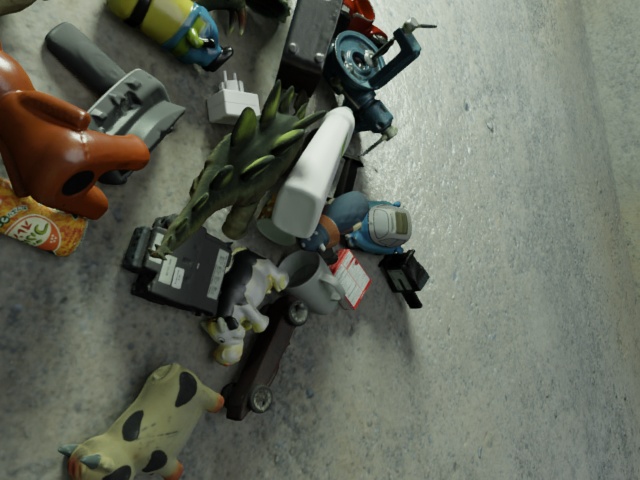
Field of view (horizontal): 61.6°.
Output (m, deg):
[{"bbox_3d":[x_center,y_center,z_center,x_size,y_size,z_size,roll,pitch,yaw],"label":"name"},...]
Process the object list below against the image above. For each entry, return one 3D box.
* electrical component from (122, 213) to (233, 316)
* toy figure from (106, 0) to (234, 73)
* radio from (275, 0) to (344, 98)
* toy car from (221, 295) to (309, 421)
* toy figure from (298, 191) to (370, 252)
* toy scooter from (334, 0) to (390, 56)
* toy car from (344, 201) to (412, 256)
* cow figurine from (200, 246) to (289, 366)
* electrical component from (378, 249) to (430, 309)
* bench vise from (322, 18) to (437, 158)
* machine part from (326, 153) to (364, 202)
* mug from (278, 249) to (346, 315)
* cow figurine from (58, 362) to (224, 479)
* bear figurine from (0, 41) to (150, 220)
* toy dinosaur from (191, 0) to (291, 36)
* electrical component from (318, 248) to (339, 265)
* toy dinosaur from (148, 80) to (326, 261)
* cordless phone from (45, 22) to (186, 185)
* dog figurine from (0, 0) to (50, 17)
[{"bbox_3d":[-0.192,0.031,0.724,0.134,0.058,0.115,31,60,-39],"label":"electrical component"},{"bbox_3d":[-0.207,-0.303,0.744,0.180,0.082,0.089,41,55,-37],"label":"toy figure"},{"bbox_3d":[-0.008,-0.363,0.877,0.073,0.131,0.229,15,88,-9],"label":"radio"},{"bbox_3d":[-0.078,0.172,0.795,0.053,0.089,0.202,41,56,-29],"label":"toy car"},{"bbox_3d":[0.019,-0.023,0.856,0.154,0.064,0.057,-39,138,-34],"label":"toy figure"},{"bbox_3d":[0.055,-0.435,1.034,0.184,0.075,0.135,14,56,-35],"label":"toy scooter"},{"bbox_3d":[0.120,-0.029,1.021,0.161,0.103,0.109,7,78,-47],"label":"toy car"},{"bbox_3d":[-0.121,0.093,0.779,0.098,0.068,0.167,45,51,-25],"label":"cow figurine"},{"bbox_3d":[0.179,0.080,1.084,0.119,0.075,0.048,55,51,-19],"label":"electrical component"},{"bbox_3d":[0.098,-0.291,0.955,0.129,0.240,0.223,-29,89,-41],"label":"bench vise"},{"bbox_3d":[0.040,-0.086,0.950,0.084,0.039,0.139,48,58,-65],"label":"machine part"},{"bbox_3d":[-0.003,0.076,0.881,0.107,0.110,0.081,55,50,-42],"label":"mug"},{"bbox_3d":[-0.217,0.237,0.647,0.127,0.086,0.195,56,52,-32],"label":"cow figurine"},{"bbox_3d":[-0.305,-0.123,0.576,0.196,0.120,0.132,45,13,11],"label":"bear figurine"},{"bbox_3d":[-0.077,-0.484,0.887,0.405,0.131,0.191,-61,143,-41],"label":"toy dinosaur"},{"bbox_3d":[-0.001,-0.002,0.921,0.045,0.078,0.102,-25,97,-20],"label":"electrical component"},{"bbox_3d":[-0.099,-0.100,0.716,0.105,0.198,0.471,34,47,-7],"label":"toy dinosaur"},{"bbox_3d":[-0.278,-0.174,0.667,0.184,0.089,0.146,43,56,-19],"label":"cordless phone"},{"bbox_3d":[-0.382,-0.244,0.557,0.172,0.121,0.190,22,83,-39],"label":"dog figurine"}]
